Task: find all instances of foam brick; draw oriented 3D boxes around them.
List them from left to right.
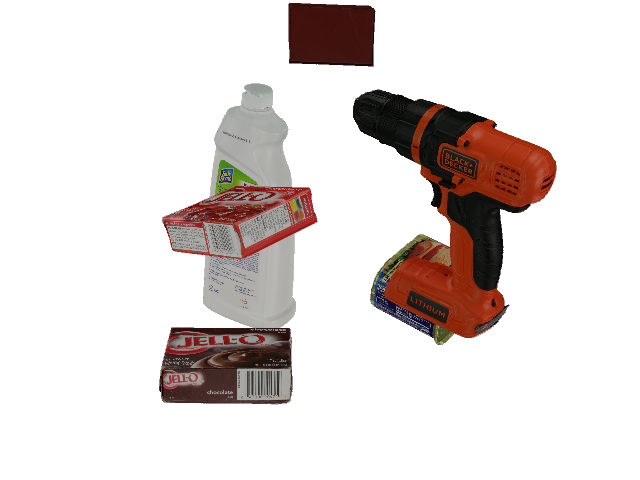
[{"bbox_3d":[0.009,-0.187,0.967,0.078,0.051,0.053,2,16,-2],"label":"foam brick"}]

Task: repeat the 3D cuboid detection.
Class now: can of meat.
[{"bbox_3d":[0.111,0.046,1.068,0.084,0.057,0.101,27,44,29],"label":"can of meat"}]

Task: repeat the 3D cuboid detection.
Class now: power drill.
[{"bbox_3d":[0.099,-0.023,0.896,0.185,0.188,0.057,27,42,32],"label":"power drill"}]

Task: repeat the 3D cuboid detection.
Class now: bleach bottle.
[{"bbox_3d":[-0.067,-0.036,1.104,0.103,0.251,0.068,19,29,23],"label":"bleach bottle"}]

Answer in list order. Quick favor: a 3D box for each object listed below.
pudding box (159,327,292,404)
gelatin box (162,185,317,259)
[{"bbox_3d":[-0.081,0.109,0.941,0.113,0.039,0.090,2,18,-3],"label":"pudding box"},{"bbox_3d":[-0.059,-0.015,0.768,0.073,0.030,0.089,-26,21,-37],"label":"gelatin box"}]
